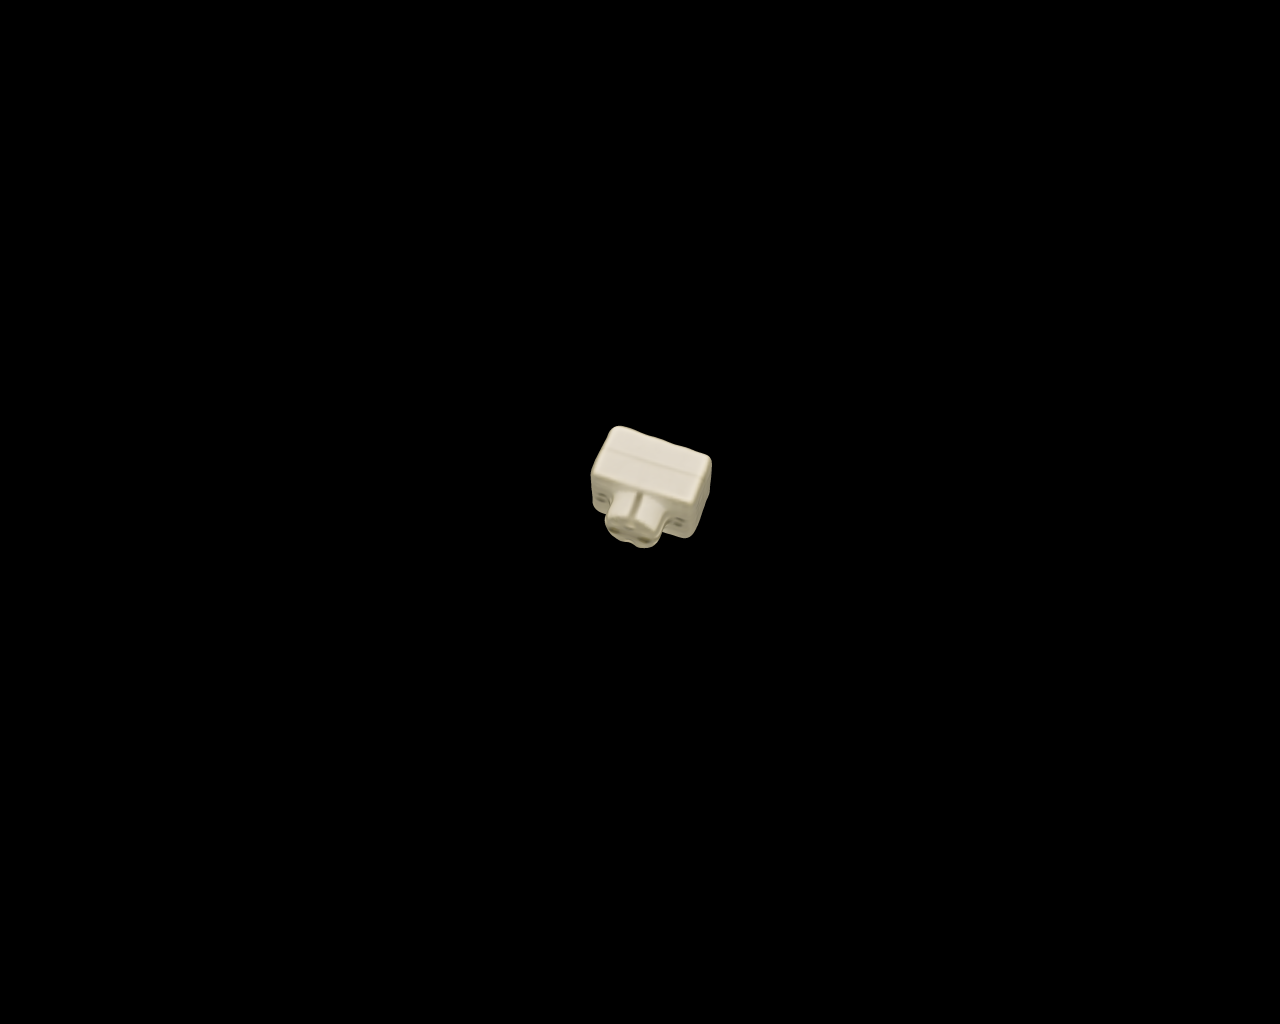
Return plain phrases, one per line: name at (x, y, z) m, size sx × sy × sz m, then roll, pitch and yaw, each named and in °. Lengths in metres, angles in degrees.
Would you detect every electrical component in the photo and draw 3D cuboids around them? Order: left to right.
electrical component at (0.001, -0.003, 0.650) m, size 0.066 × 0.077 × 0.047 m, roll 18°, pitch -28°, yaw 10°
